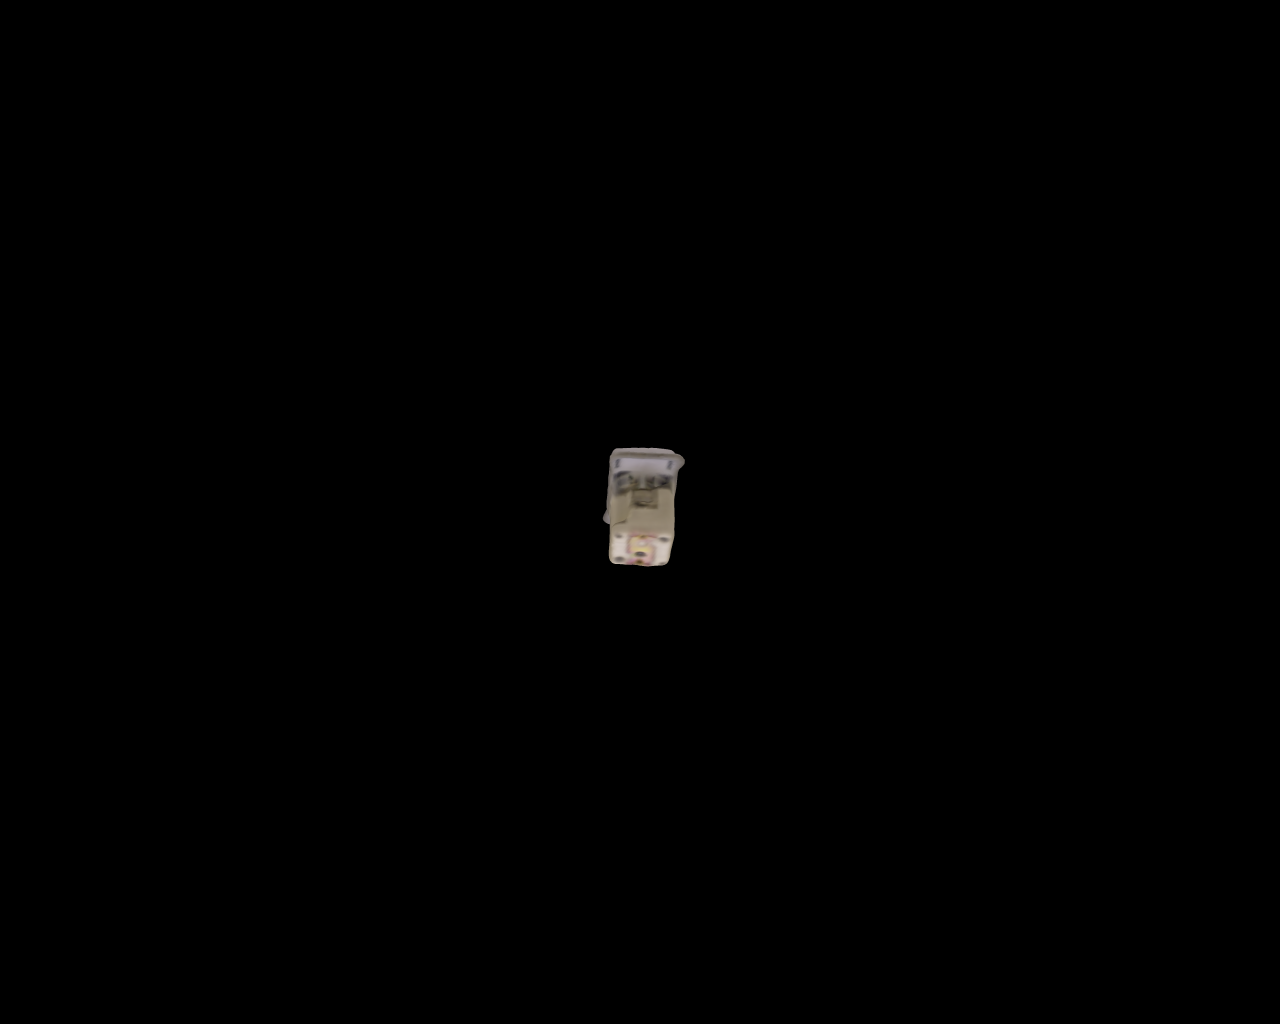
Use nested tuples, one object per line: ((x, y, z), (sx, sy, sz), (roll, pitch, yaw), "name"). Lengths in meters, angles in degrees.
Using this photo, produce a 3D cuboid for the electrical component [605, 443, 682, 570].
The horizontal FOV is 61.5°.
((0.001, -0.003, 0.650), (0.042, 0.064, 0.080), (2, -31, -3), "electrical component")
